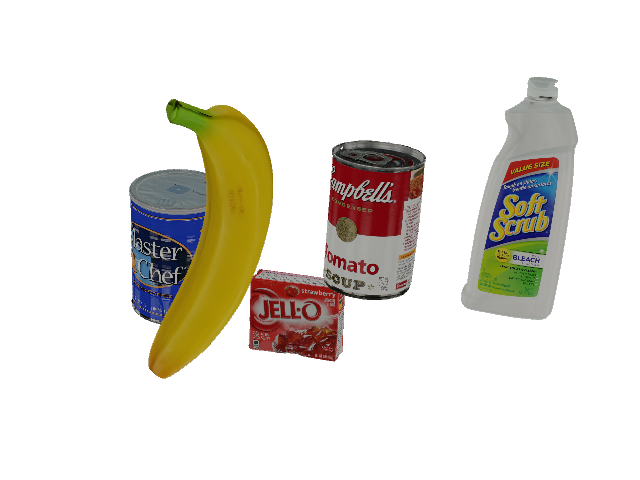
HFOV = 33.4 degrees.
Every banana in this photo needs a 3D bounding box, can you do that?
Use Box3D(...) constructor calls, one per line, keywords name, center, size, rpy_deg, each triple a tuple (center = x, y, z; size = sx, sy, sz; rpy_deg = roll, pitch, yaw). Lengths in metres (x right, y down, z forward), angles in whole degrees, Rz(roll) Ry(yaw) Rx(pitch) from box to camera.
Box3D(name="banana", center=(-0.062, -0.003, 0.604), size=(0.069, 0.198, 0.037), rpy_deg=(-9, 41, -23))

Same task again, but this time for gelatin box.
Box3D(name="gelatin box", center=(-0.023, 0.070, 1.007), size=(0.089, 0.073, 0.030), rpy_deg=(7, 17, 16))

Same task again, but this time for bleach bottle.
Box3D(name="bleach bottle", center=(0.212, -0.046, 1.125), size=(0.103, 0.251, 0.068), rpy_deg=(9, 19, 16))

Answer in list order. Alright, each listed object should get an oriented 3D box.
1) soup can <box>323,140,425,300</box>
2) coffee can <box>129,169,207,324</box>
Box3D(name="soup can", center=(0.038, -0.016, 0.785), size=(0.068, 0.102, 0.068), rpy_deg=(4, 21, -2))
Box3D(name="coffee can", center=(-0.154, 0.007, 1.157), size=(0.103, 0.140, 0.103), rpy_deg=(3, 27, -2))
